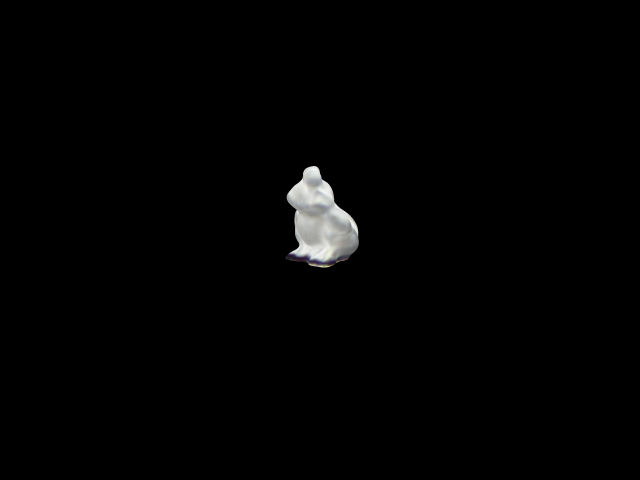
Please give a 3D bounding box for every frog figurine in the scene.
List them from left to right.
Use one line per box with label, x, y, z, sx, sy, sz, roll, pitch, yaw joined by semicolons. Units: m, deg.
frog figurine;0.003;-0.043;0.850;0.123;0.158;0.138;-3;9;-18
